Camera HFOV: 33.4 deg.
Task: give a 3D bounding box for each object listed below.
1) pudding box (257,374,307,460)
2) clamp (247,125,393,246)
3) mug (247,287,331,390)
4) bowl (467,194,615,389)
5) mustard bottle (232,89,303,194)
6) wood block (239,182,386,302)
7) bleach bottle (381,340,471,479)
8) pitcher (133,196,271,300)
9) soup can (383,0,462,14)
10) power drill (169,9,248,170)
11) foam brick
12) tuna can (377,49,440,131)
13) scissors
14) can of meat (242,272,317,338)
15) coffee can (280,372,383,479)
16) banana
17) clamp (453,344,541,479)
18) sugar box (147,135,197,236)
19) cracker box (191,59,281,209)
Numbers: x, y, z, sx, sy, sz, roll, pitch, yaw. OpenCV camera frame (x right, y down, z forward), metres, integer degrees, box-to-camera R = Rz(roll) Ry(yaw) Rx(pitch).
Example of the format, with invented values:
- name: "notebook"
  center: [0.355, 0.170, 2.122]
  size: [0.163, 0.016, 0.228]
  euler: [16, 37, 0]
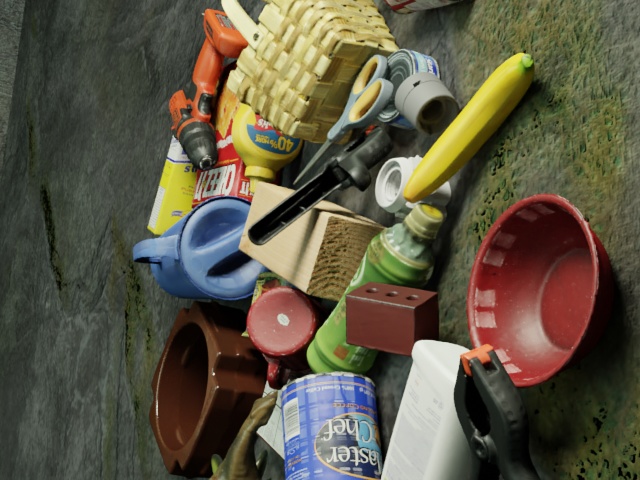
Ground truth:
- name: "pudding box"
  center: [-0.034, 0.204, 1.257]
  size: [0.114, 0.039, 0.090]
  euler: [27, 104, 64]
- name: "clamp"
  center: [0.015, -0.068, 1.145]
  size: [0.165, 0.036, 0.209]
  euler: [-28, 12, 31]
- name: "mug"
  center: [-0.038, 0.112, 1.207]
  size: [0.081, 0.093, 0.117]
  euler: [52, -127, -68]
- name: "bowl"
  center: [0.191, 0.046, 0.883]
  size: [0.162, 0.055, 0.162]
  euler: [-34, 50, 53]
- name: "mustard bottle"
  center: [-0.066, -0.154, 1.404]
  size: [0.058, 0.096, 0.191]
  euler: [1, 80, 61]
- name: "wood block"
  center: [-0.008, 0.002, 1.237]
  size: [0.206, 0.090, 0.091]
  euler: [28, 103, 62]
- name: "bleach bottle"
  center: [0.092, 0.227, 0.989]
  size: [0.103, 0.068, 0.251]
  euler: [47, 122, 61]
- name: "pitcher"
  center: [-0.165, 0.020, 1.448]
  size: [0.145, 0.149, 0.243]
  euler: [-49, 12, -19]
- name: "soup can"
  center: [0.116, -0.284, 1.150]
  size: [0.102, 0.068, 0.068]
  euler: [7, 85, 62]
- name: "power drill"
  center: [-0.152, -0.209, 1.472]
  size: [0.188, 0.057, 0.184]
  euler: [-64, 31, 26]
- name: "foam brick"
  center: [0.069, 0.076, 1.028]
  size: [0.078, 0.052, 0.051]
  euler: [8, 107, 30]
- name: "tuna can"
  center: [0.094, -0.166, 1.177]
  size: [0.086, 0.033, 0.086]
  euler: [-35, 48, 52]
- name: "scissors"
  center: [0.026, -0.141, 1.226]
  size: [0.202, 0.016, 0.096]
  euler: [-34, 38, 53]
- name: "can of meat"
  center: [-0.047, 0.086, 1.312]
  size: [0.102, 0.057, 0.084]
  euler: [0, 76, 61]
- name: "coffee can"
  center: [0.013, 0.220, 1.092]
  size: [0.103, 0.102, 0.140]
  euler: [-44, 42, 47]
- name: "banana"
  center: [0.147, -0.113, 1.025]
  size: [0.037, 0.069, 0.198]
  euler: [48, 127, 15]
- name: "clamp"
  center: [0.152, 0.173, 0.868]
  size: [0.120, 0.039, 0.171]
  euler: [14, 122, 53]
- name: "sugar box"
  center: [-0.191, -0.087, 1.614]
  size: [0.048, 0.093, 0.176]
  euler: [34, 109, 60]
- name: "cracker box"
  center: [-0.112, -0.146, 1.513]
  size: [0.164, 0.072, 0.213]
  euler: [-4, 76, 62]
